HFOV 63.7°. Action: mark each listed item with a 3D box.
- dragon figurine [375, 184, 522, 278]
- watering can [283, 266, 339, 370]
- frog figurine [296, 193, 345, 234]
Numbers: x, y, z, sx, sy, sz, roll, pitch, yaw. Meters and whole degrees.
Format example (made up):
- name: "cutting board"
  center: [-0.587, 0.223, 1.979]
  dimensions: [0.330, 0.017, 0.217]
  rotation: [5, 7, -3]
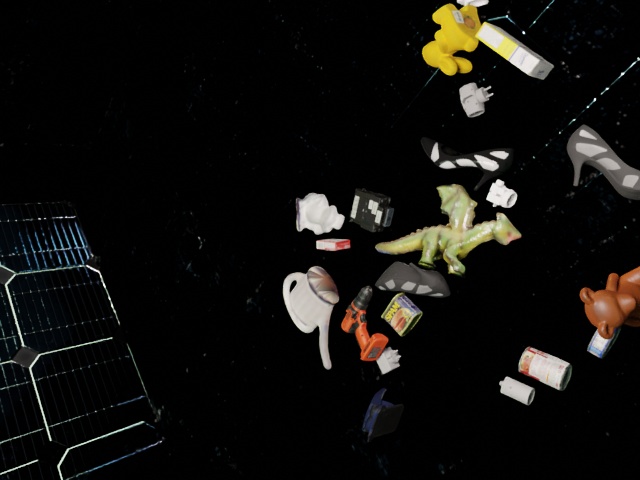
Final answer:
- name: "dragon figurine"
  center: [0.338, -0.035, 1.412]
  dimensions: [0.412, 0.121, 0.243]
  rotation: [17, 88, 40]
- name: "watering can"
  center: [-0.009, 0.241, 1.743]
  dimensions: [0.353, 0.104, 0.220]
  rotation: [55, 127, 27]
- name: "frog figurine"
  center: [0.005, -0.087, 1.729]
  dimensions: [0.159, 0.122, 0.138]
  rotation: [3, 87, 8]
